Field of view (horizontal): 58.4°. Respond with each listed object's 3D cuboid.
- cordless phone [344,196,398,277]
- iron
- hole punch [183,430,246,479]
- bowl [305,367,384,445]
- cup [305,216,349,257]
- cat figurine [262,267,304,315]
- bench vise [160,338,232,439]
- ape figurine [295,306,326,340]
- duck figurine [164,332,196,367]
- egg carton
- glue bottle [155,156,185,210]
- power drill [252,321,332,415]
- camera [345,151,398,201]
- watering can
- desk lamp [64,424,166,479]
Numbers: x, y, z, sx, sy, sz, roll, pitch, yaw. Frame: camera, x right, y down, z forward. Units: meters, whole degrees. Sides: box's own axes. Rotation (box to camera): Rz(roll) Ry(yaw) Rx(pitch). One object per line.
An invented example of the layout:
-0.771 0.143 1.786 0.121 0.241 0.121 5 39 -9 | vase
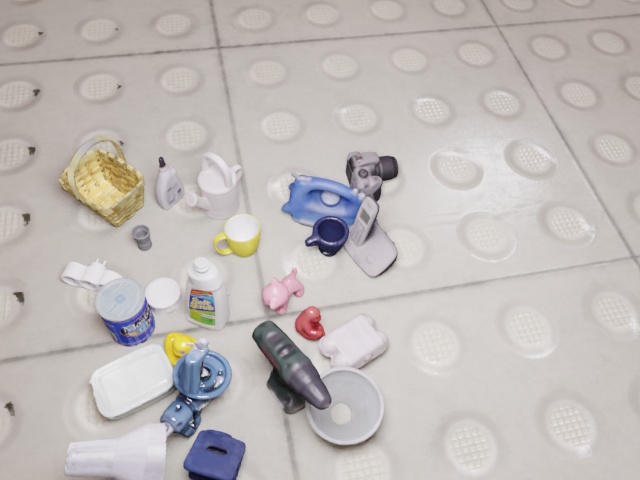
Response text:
0.132 -0.010 1.411 0.094 0.185 0.147 -31 64 -22 | cordless phone
0.034 -0.109 1.494 0.258 0.141 0.118 11 56 3 | iron
-0.210 0.433 1.145 0.108 0.091 0.101 14 57 5 | hole punch
0.050 0.362 1.225 0.167 0.075 0.167 2 56 -3 | bowl
0.013 0.005 1.445 0.118 0.095 0.091 -24 62 -19 | cup
-0.091 0.117 1.348 0.067 0.118 0.128 32 60 16 | cat figurine
-0.249 0.299 1.153 0.121 0.220 0.207 11 56 2 | bench vise
-0.020 0.185 1.325 0.076 0.092 0.078 10 56 2 | ape figurine
-0.304 0.238 1.268 0.104 0.086 0.078 39 62 19 | duck figurine
0.078 0.239 1.311 0.150 0.069 0.107 -30 64 -22 | egg carton
-0.392 -0.154 1.467 0.037 0.173 0.078 34 60 17 | glue bottle
-0.058 0.282 1.187 0.076 0.208 0.229 -32 64 -23 | power drill
0.150 -0.187 1.580 0.137 0.101 0.143 -10 58 -11 | camera
-0.263 -0.140 1.456 0.101 0.194 0.173 18 57 7 | watering can
-0.374 0.421 1.065 0.203 0.213 0.118 -3 57 -7 | desk lamp
